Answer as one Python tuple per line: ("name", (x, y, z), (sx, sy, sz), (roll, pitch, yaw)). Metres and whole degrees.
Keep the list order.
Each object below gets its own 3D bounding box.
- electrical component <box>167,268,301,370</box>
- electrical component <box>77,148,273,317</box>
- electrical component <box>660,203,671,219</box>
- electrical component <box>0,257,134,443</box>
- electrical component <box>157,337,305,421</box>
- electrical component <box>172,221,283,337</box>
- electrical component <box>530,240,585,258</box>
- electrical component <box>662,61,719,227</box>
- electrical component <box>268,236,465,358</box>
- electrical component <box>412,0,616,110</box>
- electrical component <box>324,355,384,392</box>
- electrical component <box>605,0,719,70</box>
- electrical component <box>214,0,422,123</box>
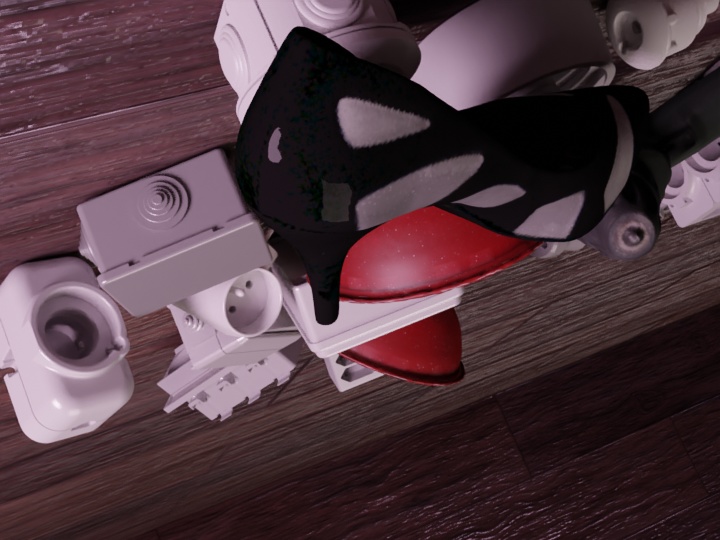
("electrical component", (-0.093, 0.032, 0.792), (0.061, 0.061, 0.096), (-30, 166, 24))
("electrical component", (-0.101, -0.020, 0.597), (0.100, 0.048, 0.099), (-23, 167, -5))
("electrical component", (0.275, -0.086, 0.959), (0.081, 0.063, 0.042), (-28, 166, 16))
("electrical component", (-0.173, 0.044, 0.621), (0.054, 0.095, 0.059), (-12, 162, -41))
("electrical component", (-0.107, 0.076, 0.912), (0.121, 0.063, 0.078), (-34, -157, 37))
("electrical component", (-0.078, -0.002, 0.682), (0.044, 0.077, 0.079), (43, 74, -38))
("electrical component", (0.190, -0.037, 1.050), (0.055, 0.045, 0.045), (-13, 163, -39))
("electrical component", (0.291, -0.106, 0.849), (0.062, 0.089, 0.150), (-18, 166, -24))
("electrical component", (0.000, 0.000, 0.733), (0.109, 0.056, 0.108), (-21, -158, -9))
("electrical component", (0.084, -0.099, 0.575), (0.108, 0.060, 0.108), (-22, 167, -5))
("electrical component", (-0.018, 0.058, 1.019), (0.047, 0.083, 0.075), (-21, -155, -10))
("electrical component", (0.172, -0.142, 0.599), (0.062, 0.048, 0.048), (-26, 169, -23))
("electrical component", (-0.019, -0.091, 0.450), (0.080, 0.051, 0.080), (-22, 167, -5))
